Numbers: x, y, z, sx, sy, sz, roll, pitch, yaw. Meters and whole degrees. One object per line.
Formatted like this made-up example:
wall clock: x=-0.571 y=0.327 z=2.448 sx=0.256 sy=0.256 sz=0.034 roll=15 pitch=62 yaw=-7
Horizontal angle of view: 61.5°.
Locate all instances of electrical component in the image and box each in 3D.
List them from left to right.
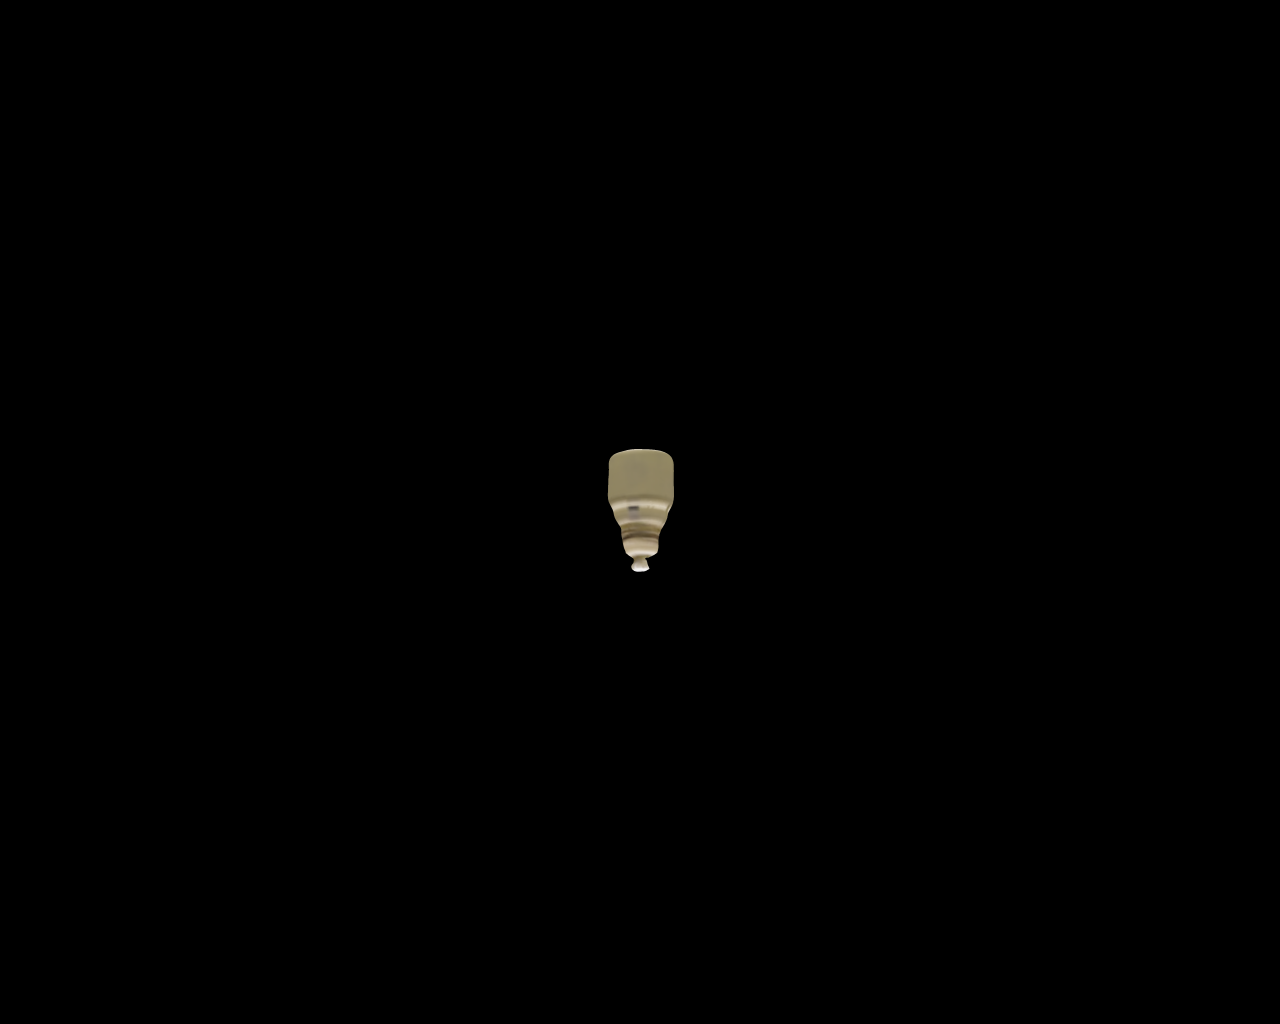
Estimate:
electrical component: x=0.001 y=-0.003 z=0.650 sx=0.040 sy=0.078 sz=0.040 roll=0 pitch=-11 yaw=0
